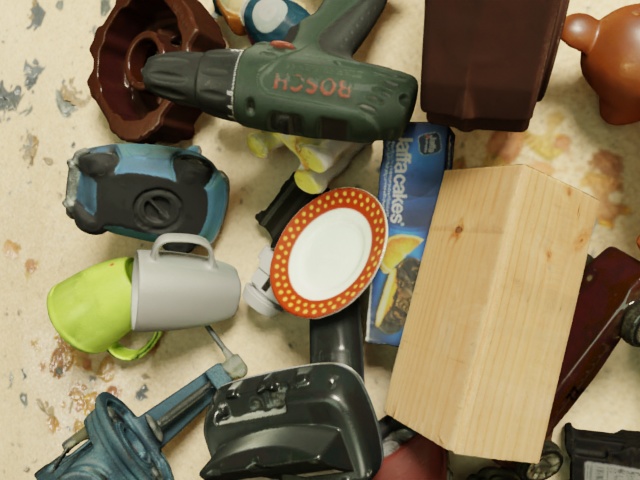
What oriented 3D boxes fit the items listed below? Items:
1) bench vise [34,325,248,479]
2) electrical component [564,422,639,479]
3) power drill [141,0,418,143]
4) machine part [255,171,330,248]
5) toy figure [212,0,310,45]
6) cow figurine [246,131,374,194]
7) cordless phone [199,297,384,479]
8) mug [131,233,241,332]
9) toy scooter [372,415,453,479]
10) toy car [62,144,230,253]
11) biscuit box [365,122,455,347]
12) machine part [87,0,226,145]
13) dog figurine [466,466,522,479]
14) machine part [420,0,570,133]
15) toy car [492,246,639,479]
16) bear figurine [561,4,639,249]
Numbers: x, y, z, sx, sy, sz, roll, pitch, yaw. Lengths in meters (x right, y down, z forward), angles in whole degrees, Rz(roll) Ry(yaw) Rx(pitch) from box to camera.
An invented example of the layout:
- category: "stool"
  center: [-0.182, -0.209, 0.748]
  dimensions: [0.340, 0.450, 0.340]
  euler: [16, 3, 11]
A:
- category: "bench vise"
  center: [-0.178, 0.201, 0.562]
  dimensions: [0.240, 0.223, 0.129]
  euler: [-37, 80, -13]
- category: "electrical component"
  center: [0.260, 0.196, 0.433]
  dimensions: [0.119, 0.047, 0.074]
  euler: [4, 92, 23]
- category: "power drill"
  center: [-0.016, -0.186, 0.468]
  dimensions: [0.232, 0.086, 0.207]
  euler: [18, 67, 8]
- category: "machine part"
  center: [-0.001, -0.002, 0.544]
  dimensions: [0.084, 0.039, 0.139]
  euler: [-45, 73, 10]
- category: "toy figure"
  center: [-0.062, -0.236, 0.561]
  dimensions: [0.155, 0.057, 0.064]
  euler: [39, 65, 19]
- category: "cow figurine"
  center: [-0.031, -0.127, 0.534]
  dimensions: [0.167, 0.068, 0.098]
  euler: [39, 63, 17]
- category: "cordless phone"
  center: [-0.025, 0.118, 0.467]
  dimensions: [0.147, 0.088, 0.184]
  euler: [-18, 49, 23]
- category: "mug"
  center: [-0.136, 0.042, 0.557]
  dimensions: [0.081, 0.107, 0.109]
  euler: [50, 130, 55]
- category: "toy scooter"
  center: [0.049, 0.240, 0.462]
  dimensions: [0.184, 0.075, 0.135]
  euler: [-35, 72, 0]
- category: "toy car"
  center: [-0.183, -0.056, 0.578]
  dimensions: [0.162, 0.103, 0.109]
  euler: [8, 116, -18]
- category: "biscuit box"
  center: [0.085, -0.005, 0.495]
  dimensions: [0.059, 0.063, 0.202]
  euler: [5, 92, 21]
- category: "machine part"
  center: [-0.183, -0.195, 0.597]
  dimensions: [0.180, 0.056, 0.179]
  euler: [0, 90, 32]
- category: "dog figurine"
  center: [0.169, 0.311, 0.453]
  dimensions: [0.191, 0.121, 0.172]
  euler: [44, 102, 31]
- category: "machine part"
  center: [0.134, -0.196, 0.385]
  dimensions: [0.087, 0.201, 0.201]
  euler: [11, 139, 15]
- category: "toy car"
  center: [0.197, 0.100, 0.438]
  dimensions: [0.202, 0.053, 0.089]
  euler: [-61, 27, 14]
- category: "bear figurine"
  center: [0.263, -0.089, 0.409]
  dimensions: [0.131, 0.120, 0.196]
  euler: [96, 152, -46]
